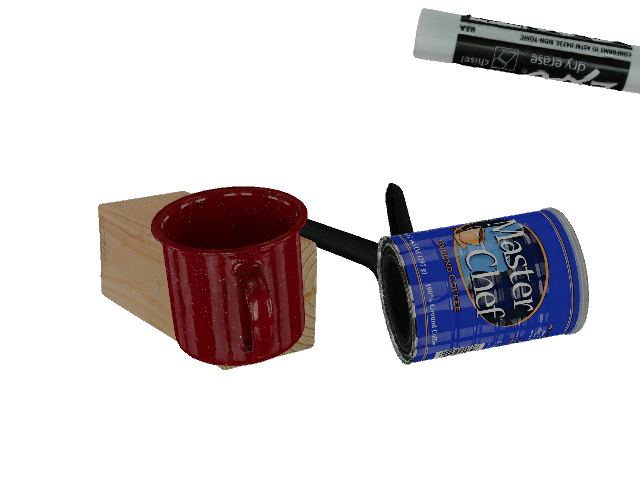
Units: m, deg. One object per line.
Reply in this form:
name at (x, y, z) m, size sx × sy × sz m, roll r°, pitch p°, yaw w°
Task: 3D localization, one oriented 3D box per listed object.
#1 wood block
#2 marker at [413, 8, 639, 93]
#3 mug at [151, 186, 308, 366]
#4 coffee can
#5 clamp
wood block at (-0.099, 0.026, 0.892) m, size 0.090 × 0.090 × 0.206 m, roll -11°, pitch 20°, yaw -35°
marker at (0.096, -0.068, 0.399) m, size 0.121 × 0.020 × 0.020 m, roll 11°, pitch 1°, yaw 6°
mug at (-0.047, 0.027, 0.636) m, size 0.093 × 0.081 × 0.117 m, roll -12°, pitch 27°, yaw -17°
coffee can at (0.125, 0.035, 0.843) m, size 0.140 × 0.103 × 0.103 m, roll -10°, pitch 1°, yaw -9°
clamp at (0.076, 0.021, 1.167) m, size 0.164 × 0.036 × 0.210 m, roll -15°, pitch 50°, yaw -32°
